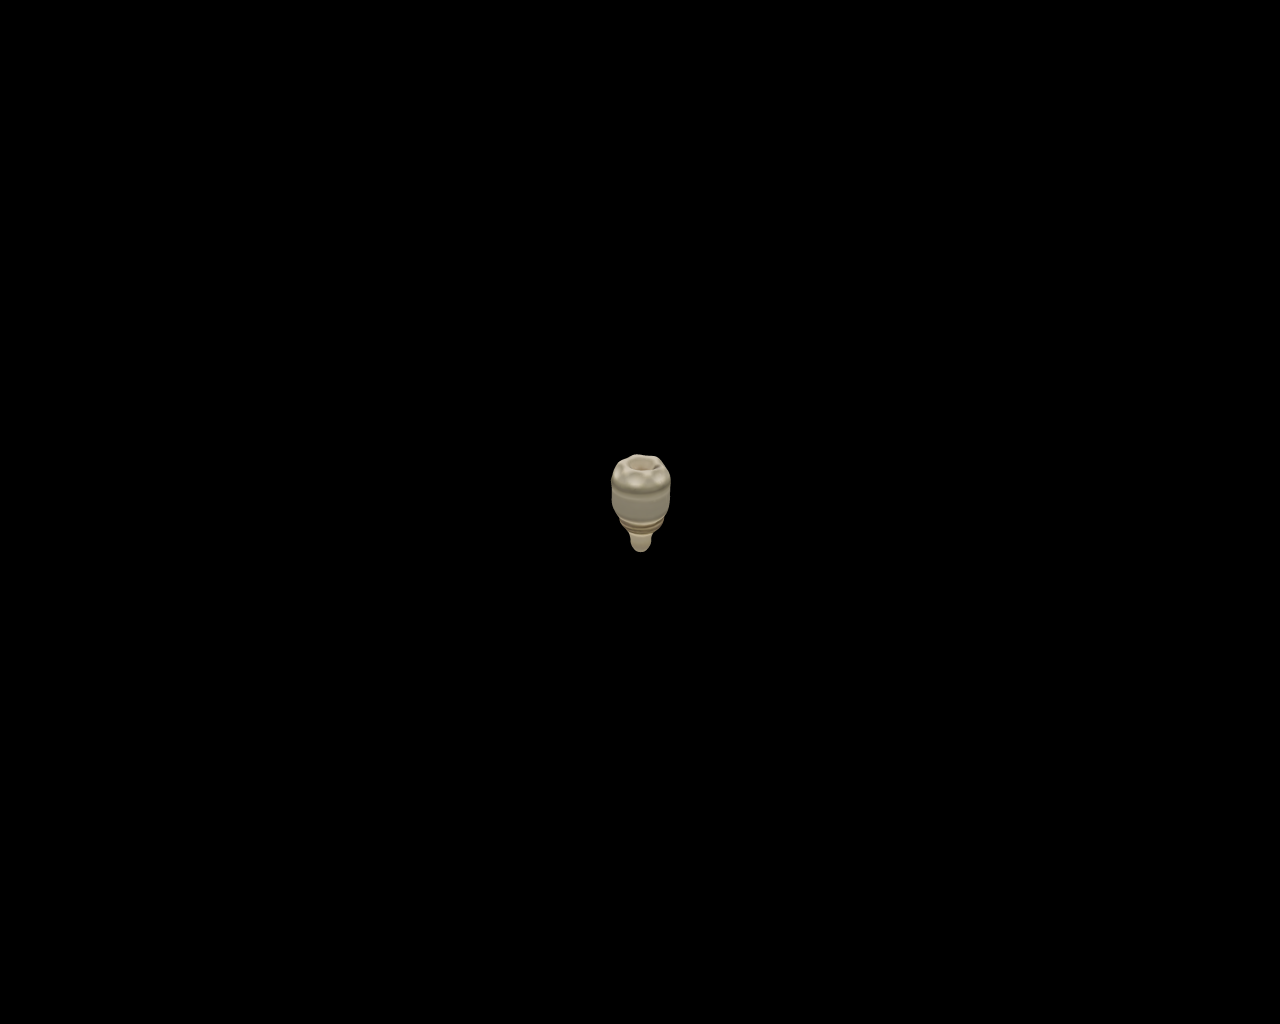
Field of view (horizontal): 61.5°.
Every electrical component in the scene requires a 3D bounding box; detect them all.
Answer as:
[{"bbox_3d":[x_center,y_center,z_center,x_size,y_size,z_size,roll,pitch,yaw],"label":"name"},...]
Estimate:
[{"bbox_3d":[0.001,-0.003,0.650,0.035,0.061,0.035,0,28,0],"label":"electrical component"}]
